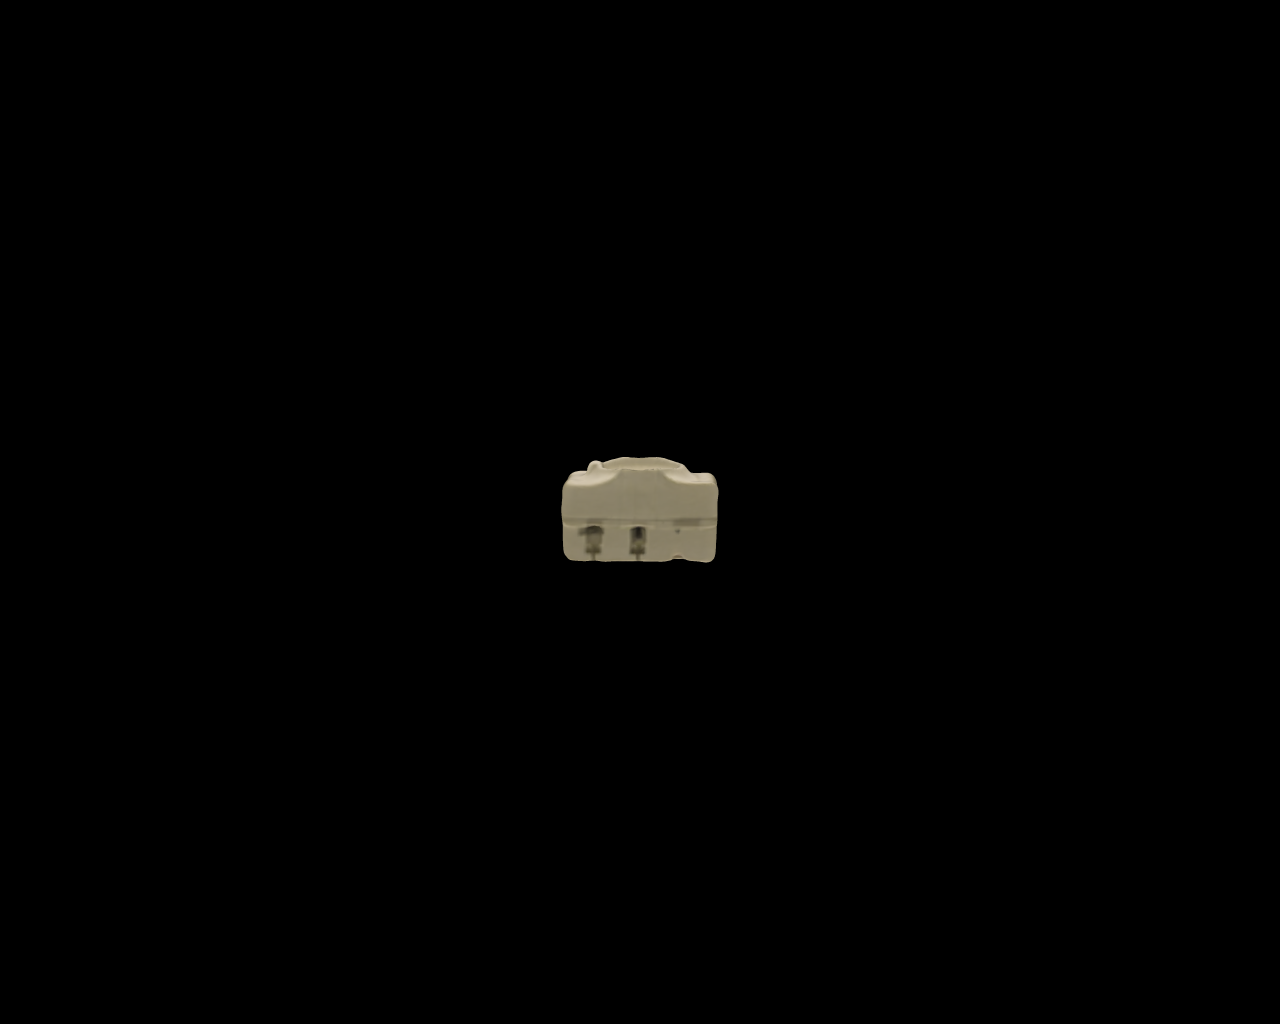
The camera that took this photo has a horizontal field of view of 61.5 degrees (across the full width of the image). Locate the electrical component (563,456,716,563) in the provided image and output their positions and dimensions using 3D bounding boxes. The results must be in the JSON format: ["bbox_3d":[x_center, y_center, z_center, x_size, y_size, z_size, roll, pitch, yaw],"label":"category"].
[{"bbox_3d":[0.001,-0.003,0.650,0.089,0.055,0.050,0,12,2],"label":"electrical component"}]
